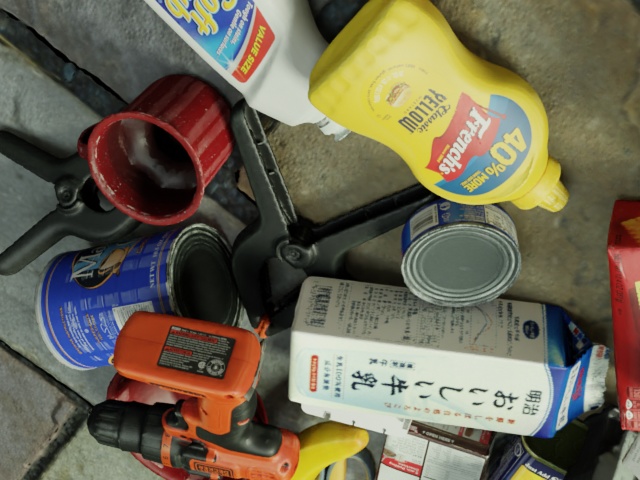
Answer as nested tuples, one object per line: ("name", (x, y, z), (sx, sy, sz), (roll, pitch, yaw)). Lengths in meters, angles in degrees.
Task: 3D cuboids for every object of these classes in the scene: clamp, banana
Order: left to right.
("clamp", (-0.203, -0.026, 0.868), (0.172, 0.039, 0.120), (5, 97, 21))
("banana", (-0.009, 0.209, 0.943), (0.070, 0.037, 0.198), (39, 134, 20))
("clamp", (-0.005, 0.001, 0.827), (0.164, 0.036, 0.210), (19, 129, 5))

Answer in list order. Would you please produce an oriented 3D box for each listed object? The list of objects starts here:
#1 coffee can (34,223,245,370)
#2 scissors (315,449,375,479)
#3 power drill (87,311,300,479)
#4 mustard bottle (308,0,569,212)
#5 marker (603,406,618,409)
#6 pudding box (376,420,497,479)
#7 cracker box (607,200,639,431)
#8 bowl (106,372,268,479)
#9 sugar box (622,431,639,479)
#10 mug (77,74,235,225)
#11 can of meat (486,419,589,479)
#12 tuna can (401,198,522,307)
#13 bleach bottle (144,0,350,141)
("coffee can", (-0.148, 0.048, 0.878), (0.141, 0.102, 0.103), (-11, 118, 29))
("scissors", (-0.005, 0.256, 1.017), (0.096, 0.016, 0.202), (26, 129, 7))
("power drill", (-0.109, 0.128, 0.841), (0.184, 0.057, 0.188), (8, 147, 7))
("mustard bottle", (0.092, -0.077, 0.704), (0.191, 0.058, 0.096), (34, 119, -20))
("marker", (0.277, 0.152, 0.823), (0.121, 0.020, 0.020), (16, 127, 13))
("pudding box", (0.097, 0.198, 0.920), (0.090, 0.039, 0.113), (16, 129, 11))
("cracker box", (0.306, 0.057, 0.711), (0.214, 0.072, 0.164), (1, 124, 22))
("bowl", (-0.109, 0.154, 0.965), (0.162, 0.055, 0.162), (11, 126, 16))
("sugar box", (0.279, 0.168, 0.639), (0.176, 0.093, 0.048), (48, 138, 34))
("mug", (-0.124, -0.072, 0.798), (0.117, 0.081, 0.093), (5, 124, 20))
("can of meat", (0.194, 0.194, 0.863), (0.102, 0.057, 0.084), (27, 131, 4))
("tuna can", (0.101, 0.008, 0.772), (0.086, 0.033, 0.086), (1, 135, 1))
("bleach bottle", (-0.058, -0.170, 0.717), (0.250, 0.068, 0.103), (45, 127, -14))
